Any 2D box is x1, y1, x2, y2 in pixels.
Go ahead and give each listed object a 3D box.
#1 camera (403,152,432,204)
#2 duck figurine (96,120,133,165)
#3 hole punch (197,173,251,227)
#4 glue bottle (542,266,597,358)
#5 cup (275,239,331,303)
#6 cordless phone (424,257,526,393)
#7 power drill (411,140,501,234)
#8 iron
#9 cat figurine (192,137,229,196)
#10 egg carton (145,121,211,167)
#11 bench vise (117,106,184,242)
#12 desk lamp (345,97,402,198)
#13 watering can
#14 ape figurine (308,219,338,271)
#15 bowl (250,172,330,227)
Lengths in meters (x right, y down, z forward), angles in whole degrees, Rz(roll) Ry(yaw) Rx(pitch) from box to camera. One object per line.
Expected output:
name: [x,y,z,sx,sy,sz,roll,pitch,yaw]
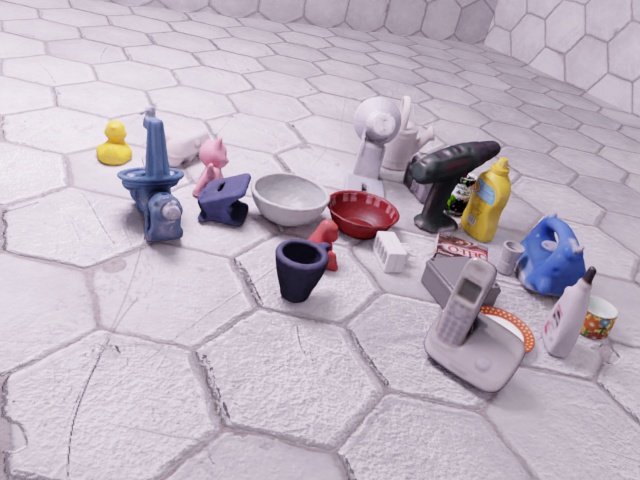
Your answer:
camera: [0.301,-0.165,1.468,0.137,0.101,0.143,2,33,-18]
duck figurine: [-0.463,-0.226,1.293,0.077,0.086,0.104,7,31,-9]
hole punch: [-0.194,-0.089,1.166,0.101,0.091,0.108,10,31,-4]
glue bottle: [0.434,0.117,0.986,0.037,0.173,0.078,11,31,-2]
cup: [-0.029,0.055,0.989,0.091,0.095,0.118,31,35,28]
cordless phone: [0.253,0.129,0.886,0.147,0.185,0.094,30,35,27]
power drill: [0.294,-0.124,1.293,0.230,0.208,0.075,-10,37,-33]
iron: [0.486,0.015,1.204,0.118,0.141,0.258,11,31,-3]
cat figurine: [-0.235,-0.167,1.252,0.067,0.118,0.127,8,31,-8]
egg carton: [-0.333,-0.229,1.364,0.107,0.069,0.150,23,32,16]
bench vise: [-0.289,-0.121,1.056,0.206,0.220,0.122,33,36,30]
desk lamp: [0.134,-0.229,1.399,0.118,0.213,0.203,10,31,-4]
watering can: [0.224,-0.296,1.563,0.173,0.194,0.100,1,33,-20]
ape figurine: [0.010,0.004,1.090,0.076,0.092,0.078,17,31,7]
bowl: [-0.066,-0.075,1.208,0.167,0.075,0.167,10,31,-6]
